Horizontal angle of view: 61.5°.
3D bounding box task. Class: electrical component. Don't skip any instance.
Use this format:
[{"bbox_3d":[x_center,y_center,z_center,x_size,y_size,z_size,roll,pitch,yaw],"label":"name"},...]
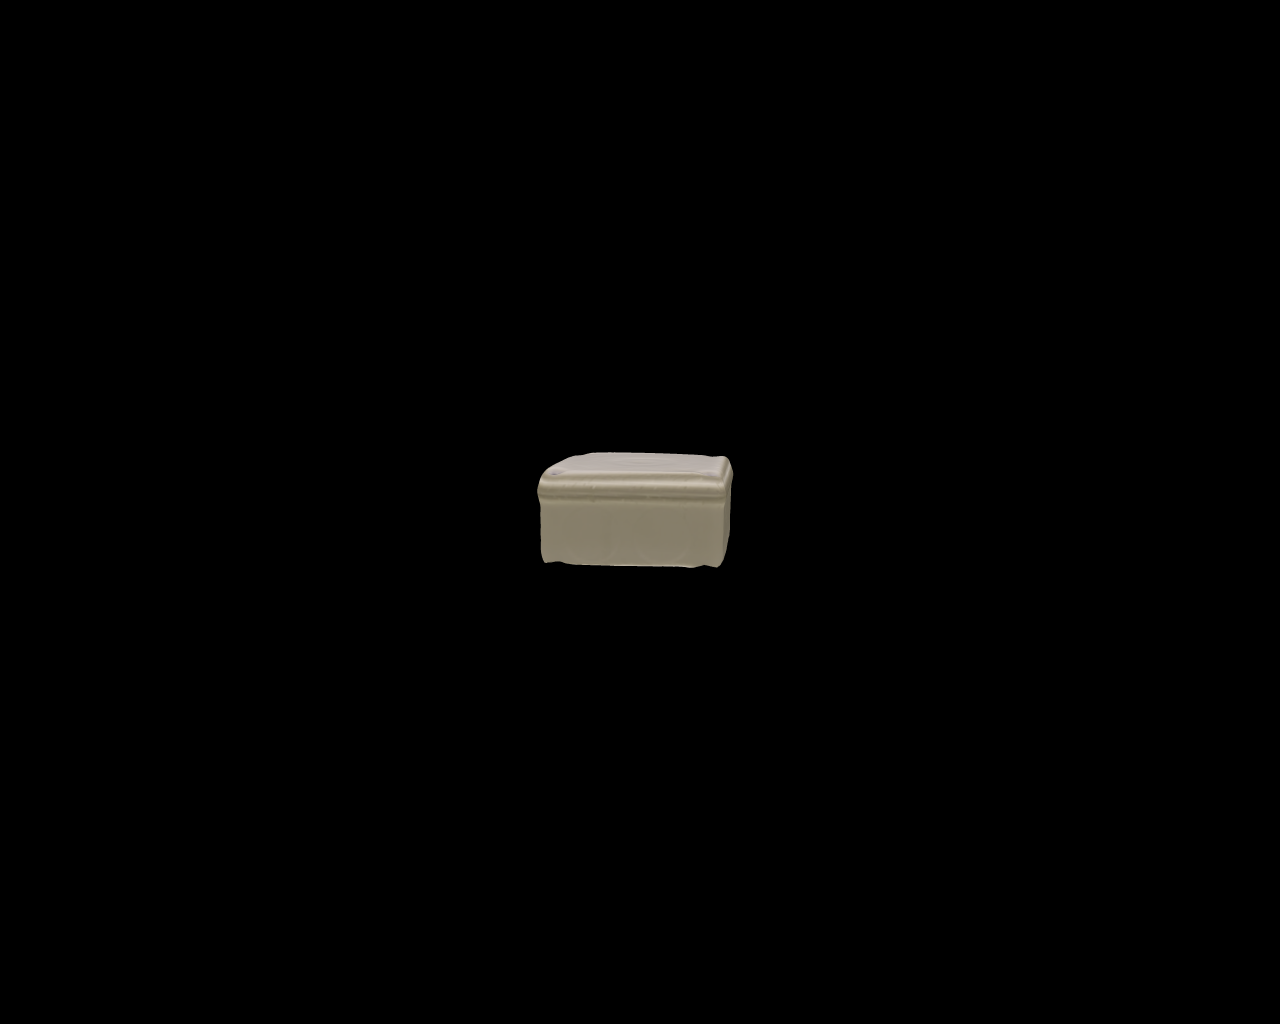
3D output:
[{"bbox_3d":[0.001,-0.003,0.650,0.109,0.056,0.109,1,9,7],"label":"electrical component"}]
